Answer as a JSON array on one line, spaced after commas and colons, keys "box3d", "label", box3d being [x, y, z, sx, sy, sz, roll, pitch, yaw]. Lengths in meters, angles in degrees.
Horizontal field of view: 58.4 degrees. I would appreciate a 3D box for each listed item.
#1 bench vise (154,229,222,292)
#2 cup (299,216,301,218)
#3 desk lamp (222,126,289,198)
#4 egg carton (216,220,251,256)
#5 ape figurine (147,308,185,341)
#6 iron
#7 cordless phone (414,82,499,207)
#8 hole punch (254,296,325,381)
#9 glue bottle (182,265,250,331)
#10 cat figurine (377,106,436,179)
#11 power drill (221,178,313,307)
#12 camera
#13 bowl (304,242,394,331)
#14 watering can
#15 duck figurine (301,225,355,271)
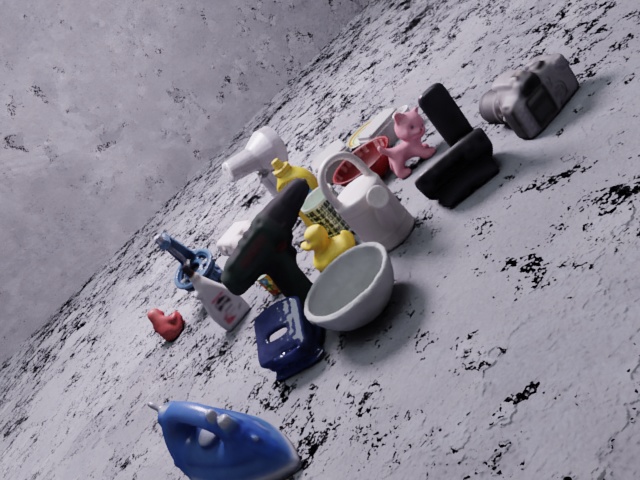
[{"box3d": [-0.344, 0.058, 1.461, 0.121, 0.220, 0.206, -49, 23, -15], "label": "bench vise"}, {"box3d": [-0.049, -0.083, 1.381, 0.091, 0.095, 0.118, -17, 33, 48], "label": "cup"}, {"box3d": [-0.151, -0.172, 1.558, 0.203, 0.214, 0.117, -52, 24, -21], "label": "desk lamp"}, {"box3d": [-0.214, 0.002, 1.544, 0.107, 0.069, 0.150, -53, 24, -23], "label": "egg carton"}, {"box3d": [-0.396, 0.207, 1.448, 0.077, 0.092, 0.076, -33, 24, 25], "label": "ape figurine"}, {"box3d": [-0.150, 0.278, 0.829, 0.257, 0.142, 0.119, -17, 33, 47], "label": "iron"}, {"box3d": [0.202, -0.163, 0.975, 0.147, 0.185, 0.094, -41, 22, 6], "label": "cordless phone"}, {"box3d": [-0.055, 0.161, 0.949, 0.108, 0.091, 0.101, -33, 24, 23], "label": "hole punch"}, {"box3d": [-0.232, 0.115, 1.227, 0.078, 0.173, 0.037, -52, 24, -21], "label": "glue bottle"}, {"box3d": [0.178, -0.213, 1.200, 0.128, 0.118, 0.067, -41, 22, 4], "label": "cat figurine"}, {"box3d": [-0.052, 0.034, 1.018, 0.229, 0.209, 0.075, -43, 22, -1], "label": "power drill"}, {"box3d": [0.350, -0.260, 1.011, 0.143, 0.101, 0.136, -47, 22, -10], "label": "camera"}, {"box3d": [0.059, 0.087, 0.912, 0.167, 0.075, 0.167, -36, 23, 18], "label": "bowl"}, {"box3d": [0.078, -0.075, 1.014, 0.172, 0.194, 0.101, -10, 39, 53], "label": "watering can"}, {"box3d": [0.010, 0.004, 1.132, 0.104, 0.086, 0.077, -32, 25, 26], "label": "duck figurine"}]
